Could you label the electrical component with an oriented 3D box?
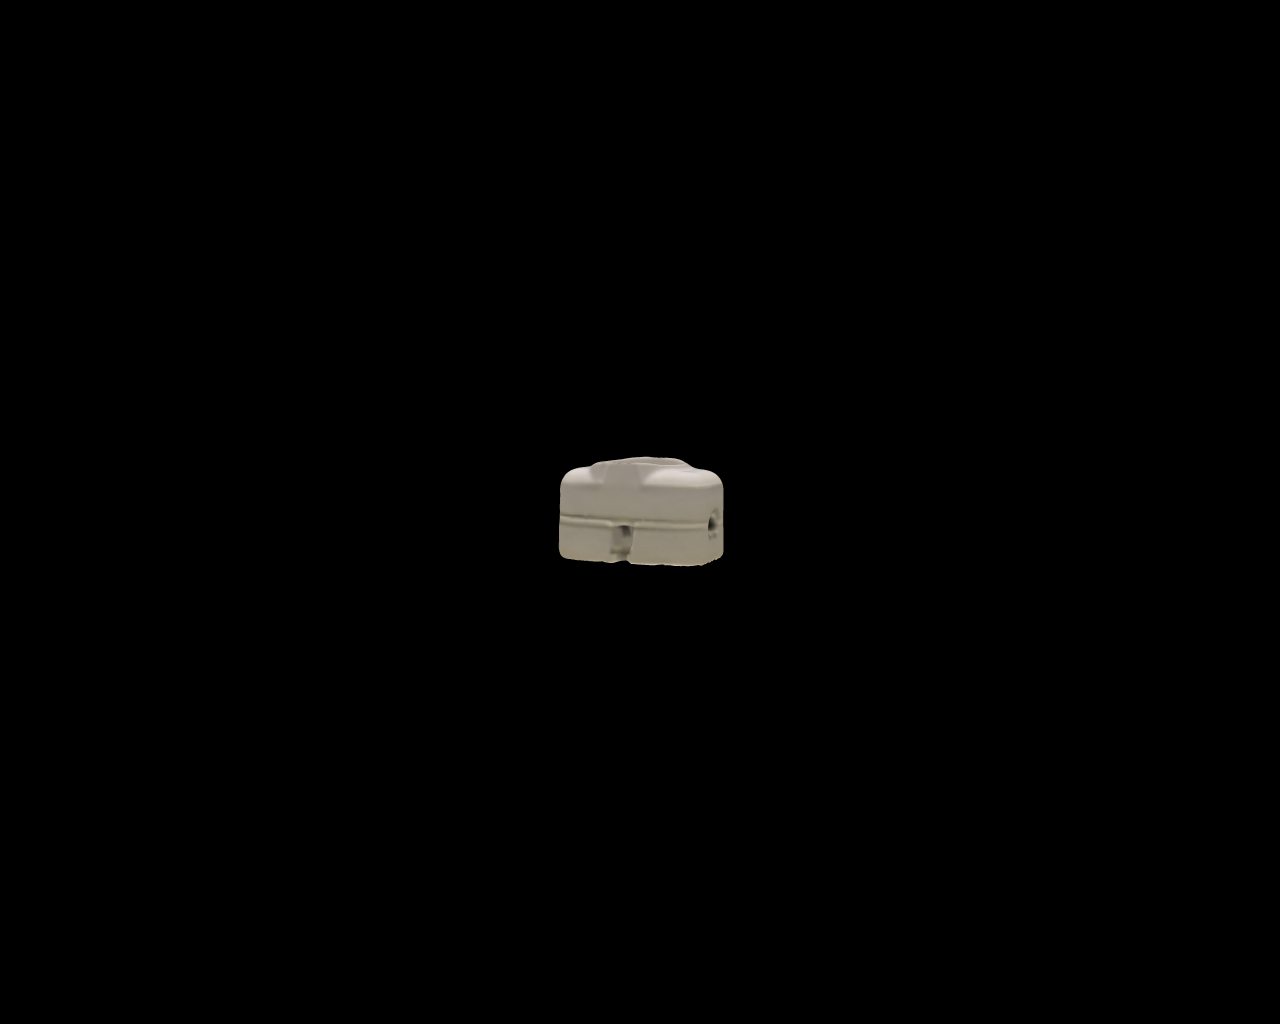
[{"bbox_3d":[0.001,-0.003,0.650,0.095,0.059,0.054,3,8,26],"label":"electrical component"}]
